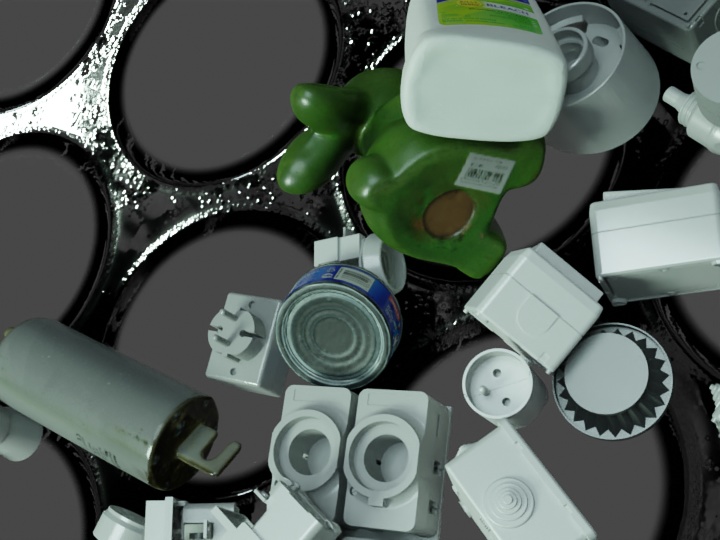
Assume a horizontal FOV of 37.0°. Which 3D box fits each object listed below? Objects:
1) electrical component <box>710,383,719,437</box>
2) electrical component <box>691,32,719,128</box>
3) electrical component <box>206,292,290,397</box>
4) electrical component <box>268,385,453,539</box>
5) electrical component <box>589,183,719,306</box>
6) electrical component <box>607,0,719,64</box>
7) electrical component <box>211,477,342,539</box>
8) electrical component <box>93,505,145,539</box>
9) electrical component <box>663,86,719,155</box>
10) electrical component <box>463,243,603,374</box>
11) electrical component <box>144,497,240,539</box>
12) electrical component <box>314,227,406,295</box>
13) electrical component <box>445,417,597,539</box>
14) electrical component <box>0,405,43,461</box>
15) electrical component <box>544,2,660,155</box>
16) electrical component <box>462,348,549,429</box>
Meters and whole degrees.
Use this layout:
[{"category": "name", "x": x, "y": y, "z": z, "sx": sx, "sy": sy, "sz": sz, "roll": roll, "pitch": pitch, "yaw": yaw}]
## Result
[{"category": "electrical component", "x": 0.254, "y": 0.086, "z": 0.632, "sx": 0.096, "sy": 0.062, "sz": 0.061, "roll": 33, "pitch": 87, "yaw": 29}, {"category": "electrical component", "x": 0.251, "y": -0.156, "z": 0.644, "sx": 0.052, "sy": 0.074, "sz": 0.138, "roll": 38, "pitch": 89, "yaw": 29}, {"category": "electrical component", "x": -0.085, "y": 0.049, "z": 0.779, "sx": 0.047, "sy": 0.077, "sz": 0.065, "roll": 8, "pitch": 75, "yaw": 25}, {"category": "electrical component", "x": -0.007, "y": 0.174, "z": 0.712, "sx": 0.105, "sy": 0.060, "sz": 0.186, "roll": 0, "pitch": 72, "yaw": 23}, {"category": "electrical component", "x": 0.201, "y": -0.020, "z": 0.691, "sx": 0.096, "sy": 0.062, "sz": 0.061, "roll": -9, "pitch": 69, "yaw": 20}, {"category": "electrical component", "x": 0.218, "y": -0.191, "z": 0.749, "sx": 0.061, "sy": 0.061, "sz": 0.096, "roll": -49, "pitch": 53, "yaw": 1}, {"category": "electrical component", "x": -0.050, "y": 0.169, "z": 0.672, "sx": 0.081, "sy": 0.042, "sz": 0.063, "roll": 41, "pitch": 89, "yaw": 28}, {"category": "electrical component", "x": -0.177, "y": 0.205, "z": 0.782, "sx": 0.045, "sy": 0.045, "sz": 0.055, "roll": 22, "pitch": 81, "yaw": 28}, {"category": "electrical component", "x": 0.232, "y": -0.104, "z": 0.724, "sx": 0.035, "sy": 0.035, "sz": 0.061, "roll": -49, "pitch": 59, "yaw": 1}, {"category": "electrical component", "x": 0.112, "y": 0.023, "z": 0.700, "sx": 0.062, "sy": 0.096, "sz": 0.061, "roll": 40, "pitch": 89, "yaw": 1}, {"category": "electrical component", "x": -0.115, "y": 0.184, "z": 0.750, "sx": 0.064, "sy": 0.081, "sz": 0.042, "roll": 0, "pitch": 71, "yaw": -1}, {"category": "electrical component", "x": 0.000, "y": 0.000, "z": 0.780, "sx": 0.055, "sy": 0.048, "sz": 0.066, "roll": -11, "pitch": 68, "yaw": 27}, {"category": "electrical component", "x": 0.098, "y": 0.149, "z": 0.656, "sx": 0.048, "sy": 0.099, "sz": 0.099, "roll": -34, "pitch": 62, "yaw": -6}, {"category": "electrical component", "x": -0.287, "y": 0.123, "z": 0.845, "sx": 0.044, "sy": 0.065, "sz": 0.044, "roll": -8, "pitch": 69, "yaw": 20}, {"category": "electrical component", "x": 0.155, "y": -0.138, "z": 0.765, "sx": 0.099, "sy": 0.064, "sz": 0.099, "roll": -17, "pitch": 56, "yaw": 27}, {"category": "electrical component", "x": 0.096, "y": 0.079, "z": 0.690, "sx": 0.043, "sy": 0.081, "sz": 0.043, "roll": -5, "pitch": 73, "yaw": 17}]
